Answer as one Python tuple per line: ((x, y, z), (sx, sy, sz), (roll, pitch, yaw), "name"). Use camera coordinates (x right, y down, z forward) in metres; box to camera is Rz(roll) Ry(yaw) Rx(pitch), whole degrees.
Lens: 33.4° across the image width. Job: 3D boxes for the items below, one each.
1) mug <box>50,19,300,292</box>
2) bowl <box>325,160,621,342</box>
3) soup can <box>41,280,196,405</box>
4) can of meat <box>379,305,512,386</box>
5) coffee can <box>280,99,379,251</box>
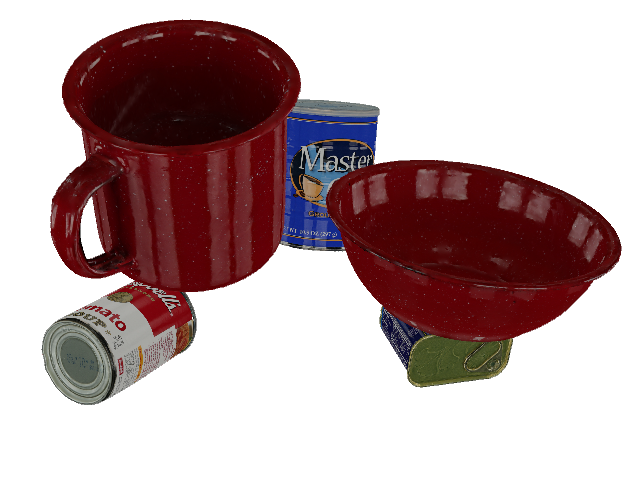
((-0.062, -0.026, 0.437), (0.093, 0.081, 0.117), (26, 48, 24), "mug")
((0.080, 0.010, 0.593), (0.162, 0.055, 0.162), (6, 25, -3), "bowl")
((-0.149, 0.073, 0.797), (0.069, 0.068, 0.102), (0, 16, 30), "soup can")
((0.115, 0.086, 1.000), (0.102, 0.057, 0.084), (-5, 32, -18), "can of meat")
((0.004, -0.068, 1.083), (0.103, 0.140, 0.103), (4, 12, -1), "coffee can")
